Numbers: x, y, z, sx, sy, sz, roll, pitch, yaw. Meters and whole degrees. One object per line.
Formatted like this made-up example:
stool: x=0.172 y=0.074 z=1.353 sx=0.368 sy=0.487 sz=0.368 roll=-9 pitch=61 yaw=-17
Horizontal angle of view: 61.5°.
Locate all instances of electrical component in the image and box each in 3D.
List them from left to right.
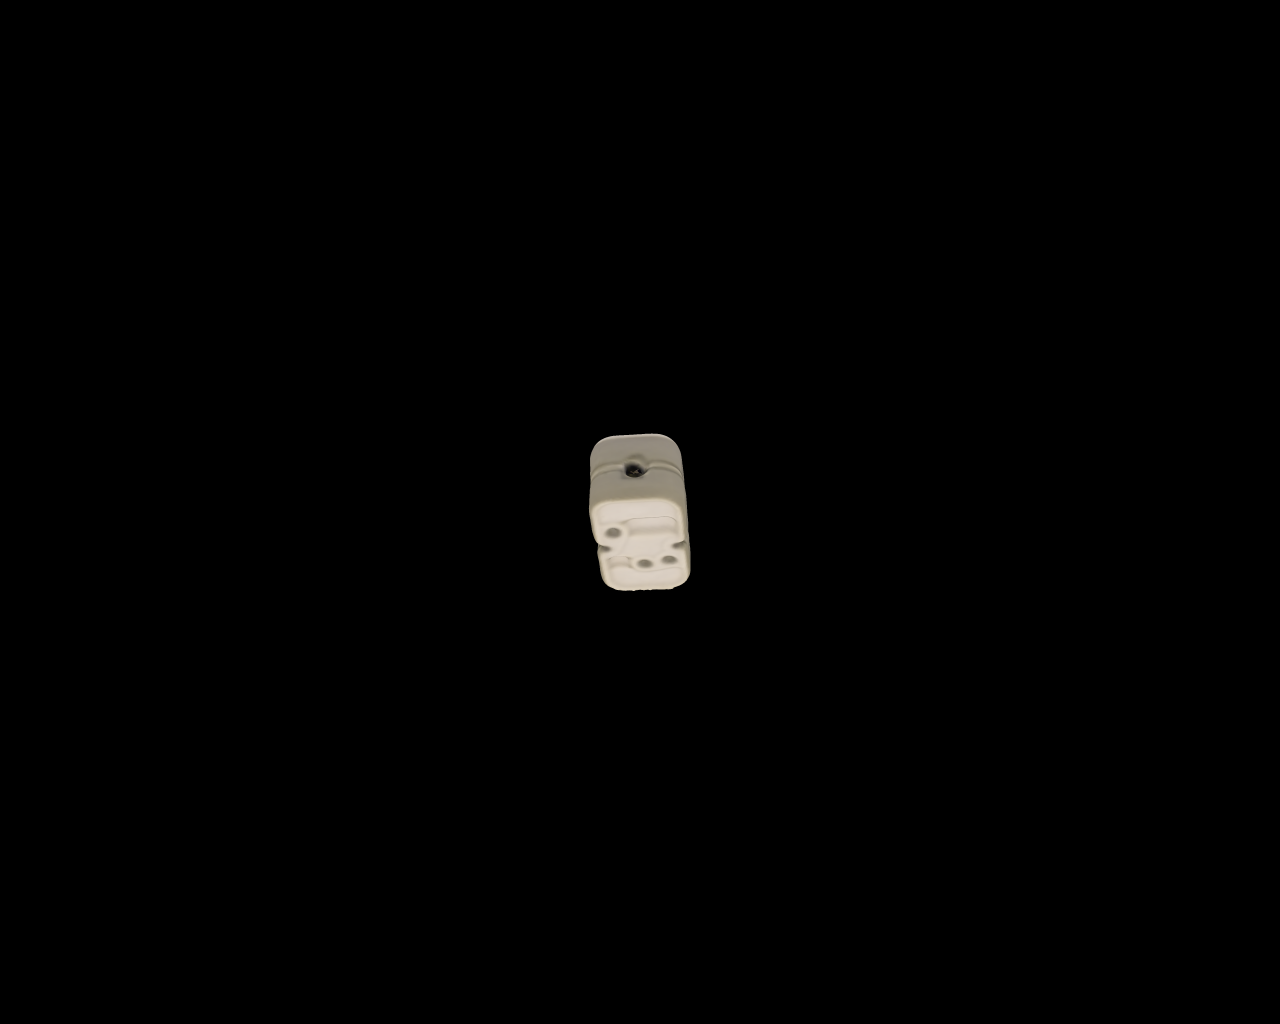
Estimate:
electrical component: x=0.001 y=-0.003 z=0.650 sx=0.054 sy=0.059 sz=0.095 roll=-3 pitch=-37 yaw=4
